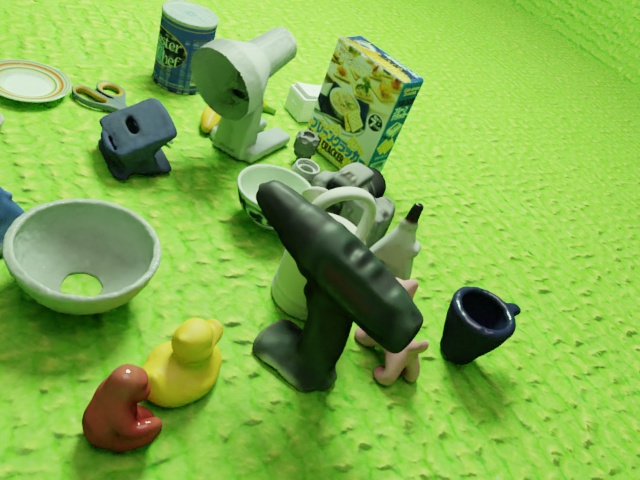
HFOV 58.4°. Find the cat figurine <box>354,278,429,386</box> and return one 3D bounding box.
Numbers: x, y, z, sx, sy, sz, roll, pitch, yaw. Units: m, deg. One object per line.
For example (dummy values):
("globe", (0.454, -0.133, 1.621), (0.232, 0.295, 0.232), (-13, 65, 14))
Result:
("cat figurine", (0.097, 0.104, 0.737), (0.067, 0.117, 0.127), (-4, 46, -31))

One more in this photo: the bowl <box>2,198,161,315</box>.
("bowl", (-0.274, 0.030, 0.667), (0.168, 0.074, 0.167), (14, 39, -12))

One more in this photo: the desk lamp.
("desk lamp", (-0.120, -0.244, 0.954), (0.117, 0.213, 0.204), (35, 39, 14))

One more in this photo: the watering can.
("watering can", (0.005, 0.003, 0.746), (0.101, 0.194, 0.172), (-13, 51, -37))

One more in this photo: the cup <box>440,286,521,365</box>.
("cup", (0.217, 0.124, 0.793), (0.118, 0.095, 0.091), (-5, 46, -31))

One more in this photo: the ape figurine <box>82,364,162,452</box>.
("ape figurine", (-0.187, 0.155, 0.551), (0.076, 0.092, 0.077), (-4, 46, -30))

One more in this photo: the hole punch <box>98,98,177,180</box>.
("hole punch", (-0.279, -0.157, 0.870), (0.101, 0.091, 0.108), (-10, 49, -35))

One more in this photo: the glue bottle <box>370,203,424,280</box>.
("glue bottle", (0.105, 0.017, 0.798), (0.078, 0.173, 0.037), (28, 38, 6))

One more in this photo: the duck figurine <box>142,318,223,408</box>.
("duck figurine", (-0.144, 0.123, 0.616), (0.077, 0.086, 0.105), (38, 40, 17))

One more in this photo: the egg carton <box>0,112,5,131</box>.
("egg carton", (-0.522, -0.186, 0.796), (0.150, 0.069, 0.107), (38, 40, 18))

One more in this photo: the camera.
("camera", (0.069, -0.072, 0.942), (0.143, 0.101, 0.137), (37, 40, 16))

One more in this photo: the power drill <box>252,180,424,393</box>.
("power drill", (-0.004, 0.069, 0.653), (0.229, 0.208, 0.076), (35, 39, 14))

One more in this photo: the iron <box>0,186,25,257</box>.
("iron", (-0.437, -0.036, 0.607), (0.259, 0.141, 0.118), (-16, 52, -39))
